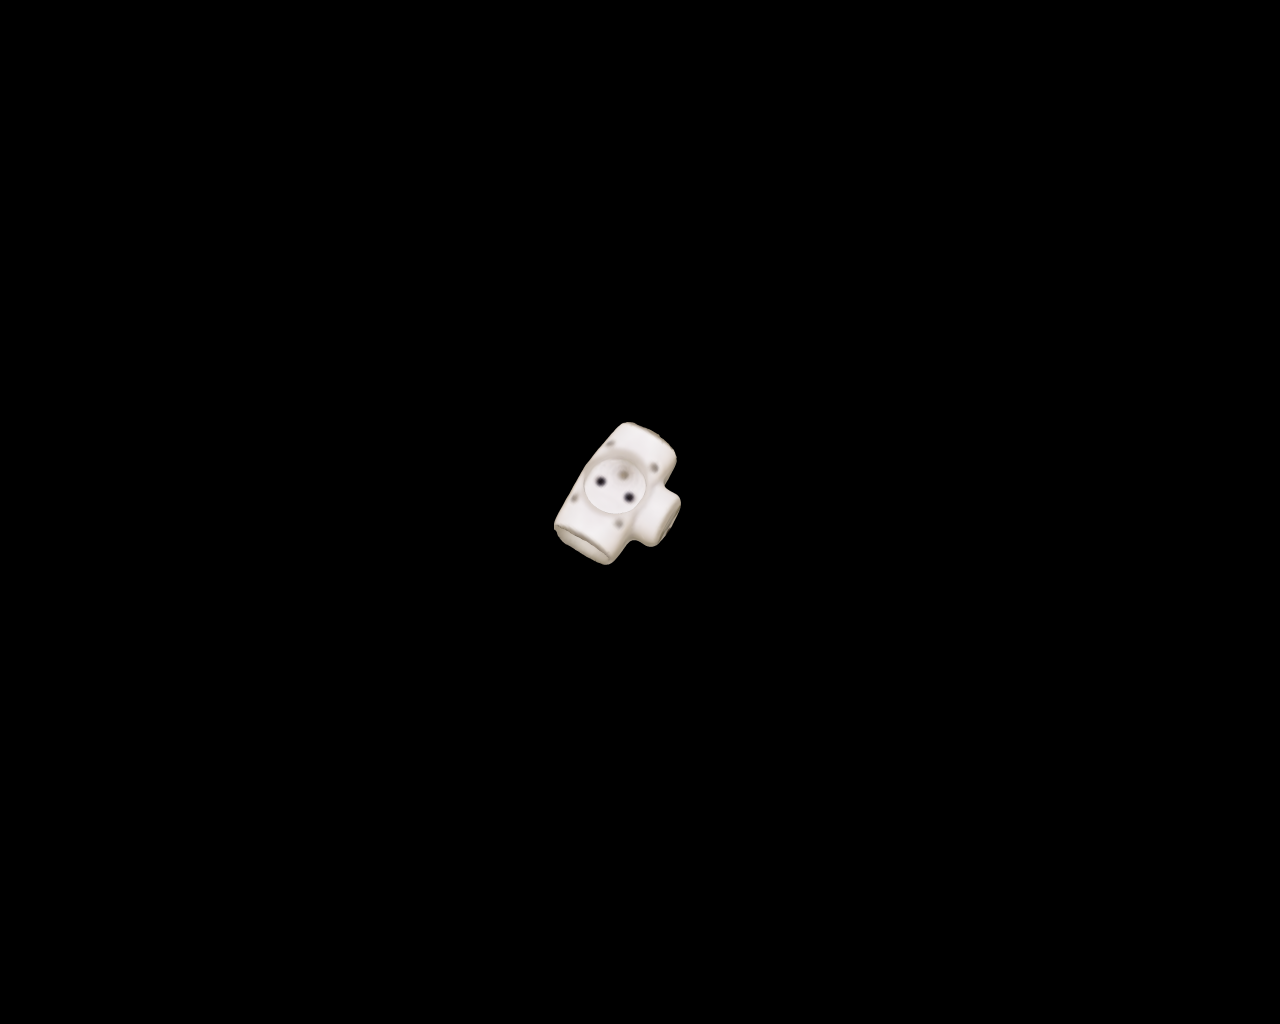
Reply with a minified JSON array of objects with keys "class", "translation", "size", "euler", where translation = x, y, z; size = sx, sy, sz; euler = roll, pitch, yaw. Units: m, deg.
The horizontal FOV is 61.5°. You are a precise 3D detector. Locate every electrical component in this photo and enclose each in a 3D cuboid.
[{"class":"electrical component","translation":[0.001,-0.003,0.650],"size":[0.079,0.077,0.044],"euler":[30,-15,9]}]
